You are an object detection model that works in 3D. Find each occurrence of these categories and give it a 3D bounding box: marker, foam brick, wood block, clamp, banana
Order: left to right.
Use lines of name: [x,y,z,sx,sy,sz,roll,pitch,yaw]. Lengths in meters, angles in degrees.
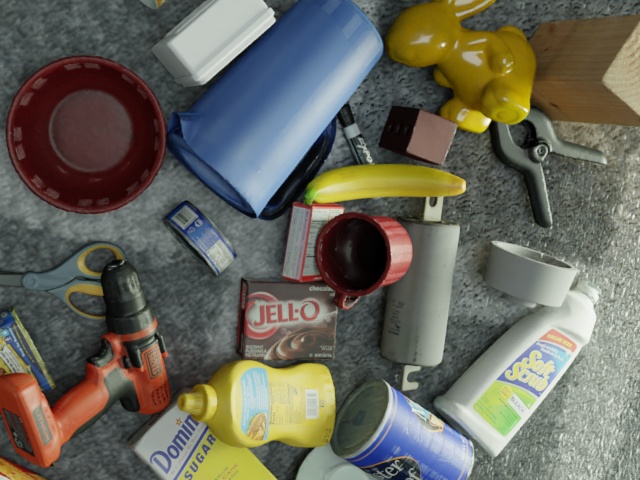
marker: [0.046,-0.105,1.238,0.020,0.020,0.121,-28,106,-14]
banana: [0.064,-0.060,1.206,0.197,0.070,0.037,-7,124,-18]
foam brick: [0.112,-0.120,1.228,0.051,0.078,0.053,19,92,-23]
clamp: [0.274,-0.113,1.307,0.120,0.039,0.171,-41,109,-12]
wood block: [0.314,-0.192,1.219,0.090,0.206,0.090,35,86,-21]

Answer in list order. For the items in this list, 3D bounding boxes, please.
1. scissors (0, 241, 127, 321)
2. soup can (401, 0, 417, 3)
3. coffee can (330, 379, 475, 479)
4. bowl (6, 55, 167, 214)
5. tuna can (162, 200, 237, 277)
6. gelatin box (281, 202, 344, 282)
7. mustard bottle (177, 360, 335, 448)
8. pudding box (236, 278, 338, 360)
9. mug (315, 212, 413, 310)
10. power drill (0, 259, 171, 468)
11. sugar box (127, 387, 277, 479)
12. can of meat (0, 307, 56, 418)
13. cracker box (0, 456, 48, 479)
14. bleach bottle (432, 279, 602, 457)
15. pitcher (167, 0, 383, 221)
scissors: [-0.294,0.027,1.138,0.201,0.016,0.096,22,89,-22]
soup can: [0.102,-0.327,1.197,0.068,0.069,0.102,27,90,-21]
coffee can: [0.098,0.243,1.266,0.140,0.103,0.103,35,86,-21]
bowl: [-0.239,-0.110,1.105,0.162,0.055,0.162,-1,101,-6]
tuna can: [-0.130,-0.002,1.155,0.033,0.086,0.086,-44,110,-10]
gelatin box: [-0.008,0.001,1.210,0.073,0.030,0.089,-2,102,-59]
mustard bottle: [-0.072,0.183,1.189,0.191,0.058,0.096,8,77,-38]
pudding box: [-0.038,0.090,1.227,0.113,0.039,0.090,2,97,-20]
mug: [0.049,0.025,1.201,0.081,0.093,0.117,-6,119,-63]
power drill: [-0.243,0.133,1.109,0.187,0.057,0.184,-31,120,-38]
sugar box: [-0.123,0.259,1.201,0.093,0.048,0.176,-46,103,-17]
can of meat: [-0.337,0.132,1.118,0.083,0.058,0.102,-28,107,-16]
cracker box: [-0.387,0.300,1.119,0.213,0.072,0.164,32,86,-20]
bleach bottle: [0.258,0.145,1.331,0.102,0.068,0.250,45,80,-20]
pitcher: [-0.040,-0.145,1.151,0.145,0.149,0.242,40,80,4]
